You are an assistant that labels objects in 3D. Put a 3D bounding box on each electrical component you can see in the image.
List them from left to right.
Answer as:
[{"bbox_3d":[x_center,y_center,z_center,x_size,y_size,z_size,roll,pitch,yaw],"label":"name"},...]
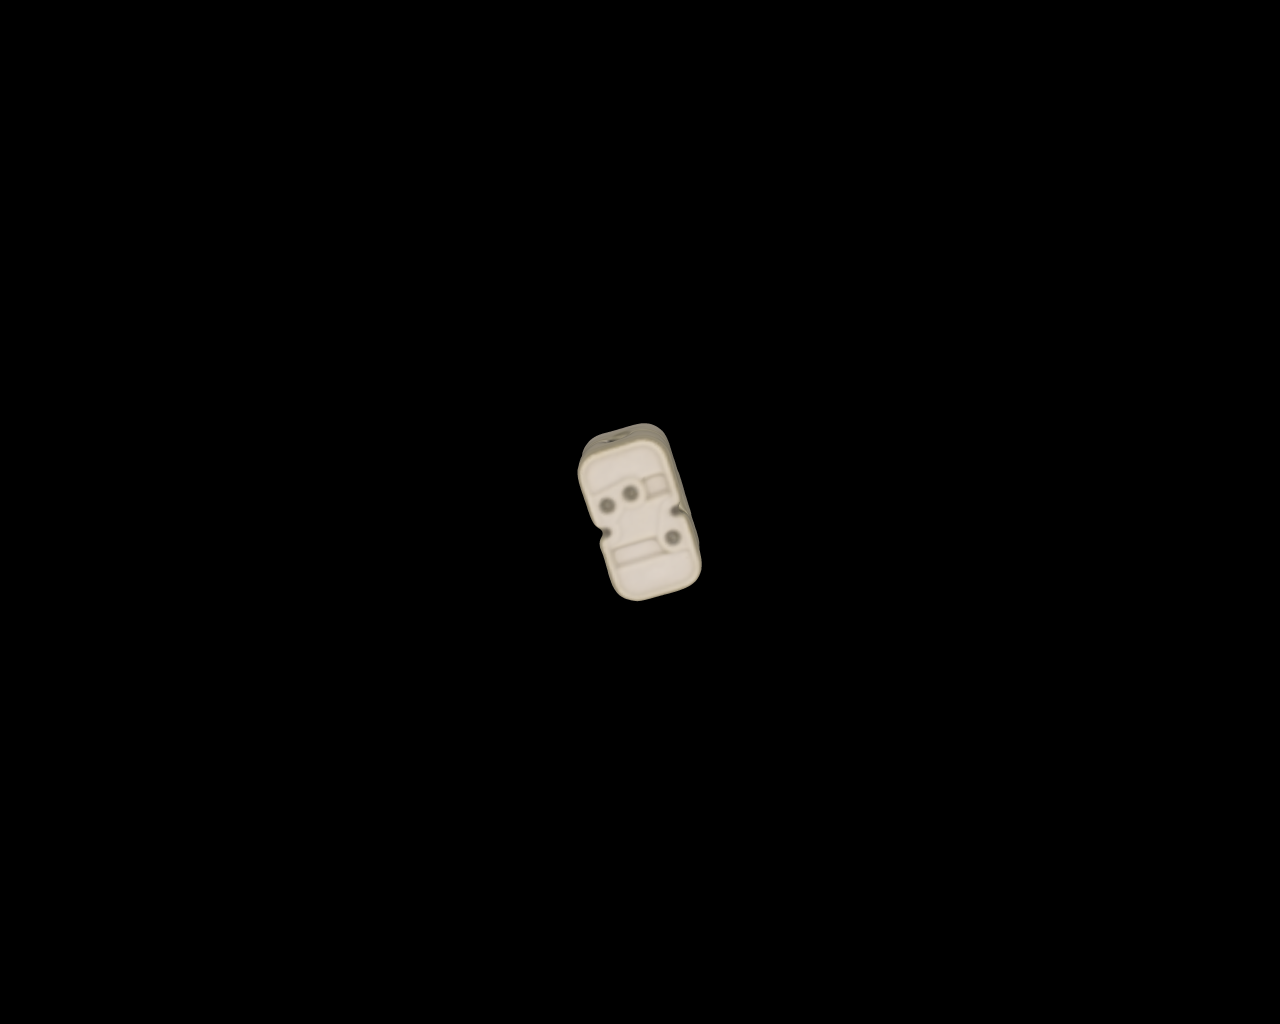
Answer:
[{"bbox_3d":[0.001,-0.003,0.650,0.054,0.095,0.059,-17,16,5],"label":"electrical component"}]
